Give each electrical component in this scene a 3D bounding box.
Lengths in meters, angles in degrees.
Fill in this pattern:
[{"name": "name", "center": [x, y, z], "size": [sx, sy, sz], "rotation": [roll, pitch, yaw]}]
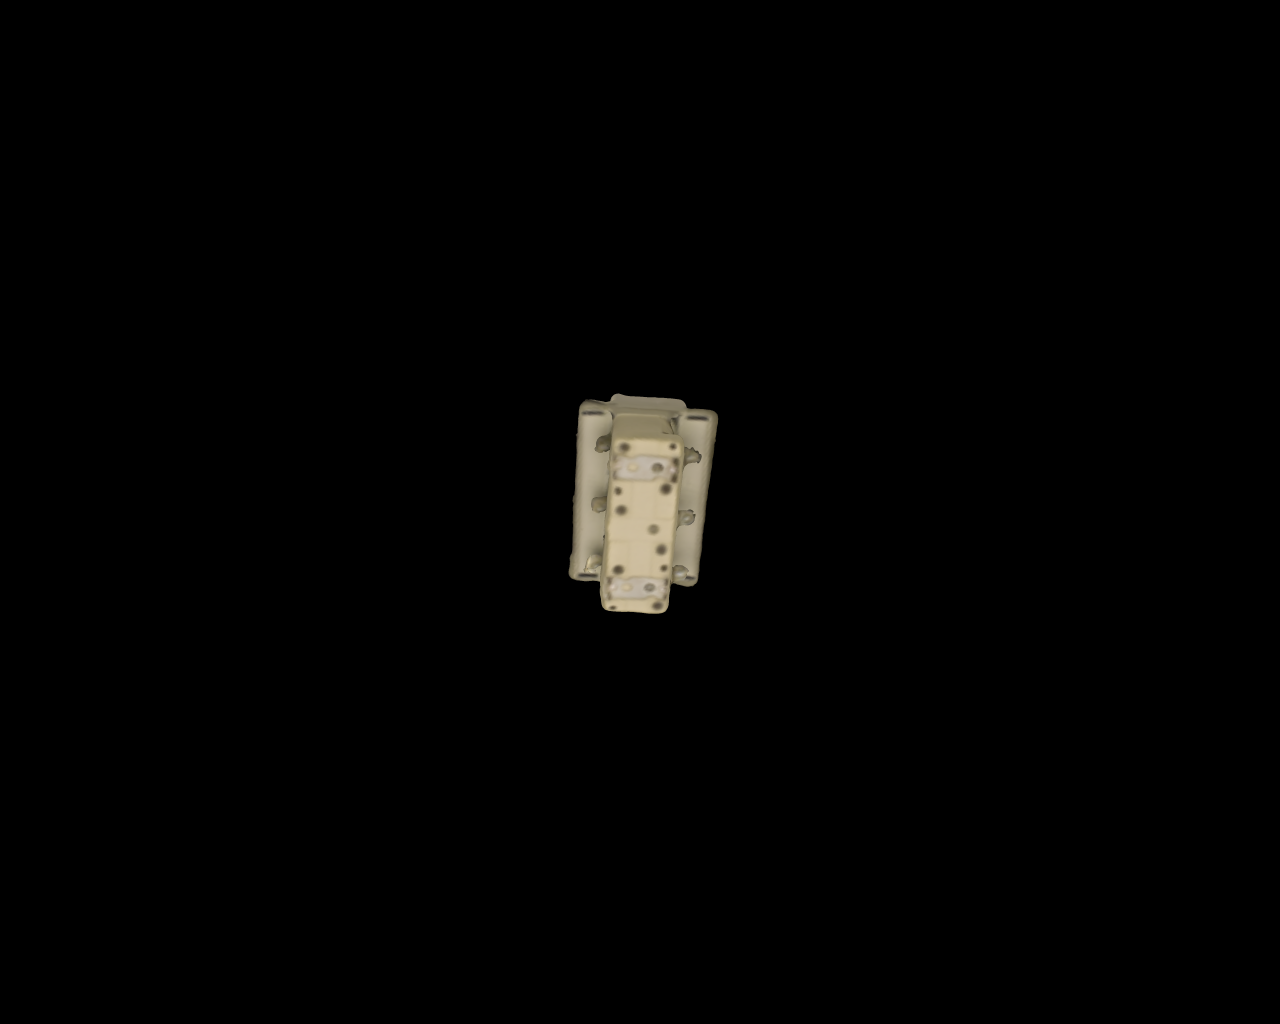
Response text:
[{"name": "electrical component", "center": [0.001, -0.003, 0.650], "size": [0.079, 0.121, 0.063], "rotation": [4, 28, -2]}]
